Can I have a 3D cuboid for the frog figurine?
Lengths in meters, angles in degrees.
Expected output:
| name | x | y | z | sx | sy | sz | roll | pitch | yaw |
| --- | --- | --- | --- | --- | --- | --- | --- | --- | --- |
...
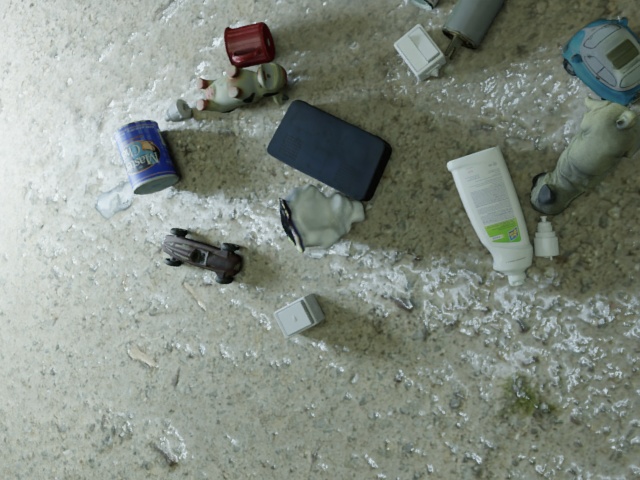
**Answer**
| name | x | y | z | sx | sy | sz | roll | pitch | yaw |
| --- | --- | --- | --- | --- | --- | --- | --- | --- | --- |
| frog figurine | 0.003 | -0.053 | 1.047 | 0.160 | 0.139 | 0.121 | -21 | -15 | -17 |
